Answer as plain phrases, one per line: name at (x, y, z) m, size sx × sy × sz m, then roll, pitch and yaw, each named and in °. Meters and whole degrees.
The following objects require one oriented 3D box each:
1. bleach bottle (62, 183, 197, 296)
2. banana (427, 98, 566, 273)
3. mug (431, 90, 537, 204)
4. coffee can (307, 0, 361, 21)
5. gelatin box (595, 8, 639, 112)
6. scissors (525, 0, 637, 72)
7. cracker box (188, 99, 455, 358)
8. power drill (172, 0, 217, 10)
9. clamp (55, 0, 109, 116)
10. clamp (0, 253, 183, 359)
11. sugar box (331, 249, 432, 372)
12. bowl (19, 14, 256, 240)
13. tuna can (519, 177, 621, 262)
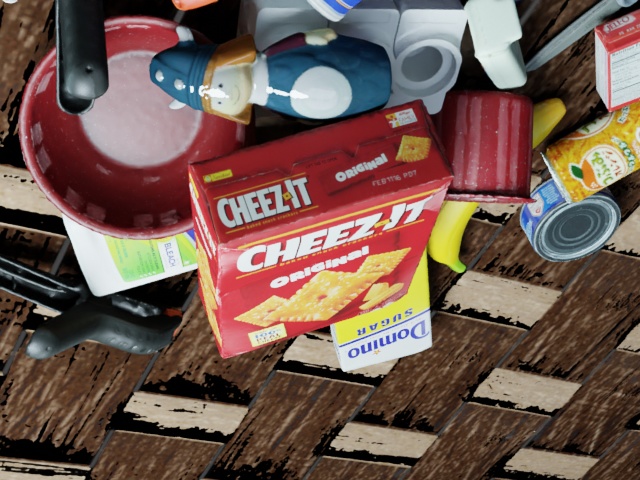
bleach bottle at (-0.070, -0.034, 0.840) m, size 0.250 × 0.068 × 0.102 m, roll -16°, pitch 134°, yaw -6°
banana at (0.135, -0.046, 0.915) m, size 0.069 × 0.037 × 0.198 m, roll -8°, pitch 140°, yaw -38°
mug at (0.114, -0.072, 0.836) m, size 0.117 × 0.081 × 0.093 m, roll 3°, pitch 180°, yaw 42°
coffee can at (0.034, -0.218, 0.655) m, size 0.140 × 0.103 × 0.102 m, roll -35°, pitch 134°, yaw 17°
gelatin box at (0.256, -0.147, 0.841) m, size 0.073 × 0.030 × 0.089 m, roll -22°, pitch 150°, yaw 5°
scissors at (0.254, -0.189, 0.820) m, size 0.096 × 0.016 × 0.202 m, roll 19°, pitch 126°, yaw -33°
cracker box at (-0.005, 0.001, 0.770) m, size 0.164 × 0.072 × 0.214 m, roll -17°, pitch 158°, yaw -12°
power drill at (-0.099, -0.213, 0.574) m, size 0.057 × 0.184 × 0.187 m, roll -23°, pitch 146°, yaw 7°
clamp at (-0.149, -0.157, 0.653) m, size 0.039 × 0.171 × 0.120 m, roll 1°, pitch 173°, yaw -22°
clamp at (-0.198, 0.051, 0.861) m, size 0.209 × 0.165 × 0.036 m, roll 14°, pitch 107°, yaw -57°
sugar box at (0.051, 0.045, 0.969) m, size 0.093 × 0.048 × 0.176 m, roll -15°, pitch 135°, yaw -3°
bowl at (-0.127, -0.084, 0.753) m, size 0.162 × 0.055 × 0.162 m, roll -3°, pitch 114°, yaw -7°
tuna can at (0.227, -0.020, 0.968) m, size 0.086 × 0.034 × 0.086 m, roll -9°, pitch 136°, yaw -9°
